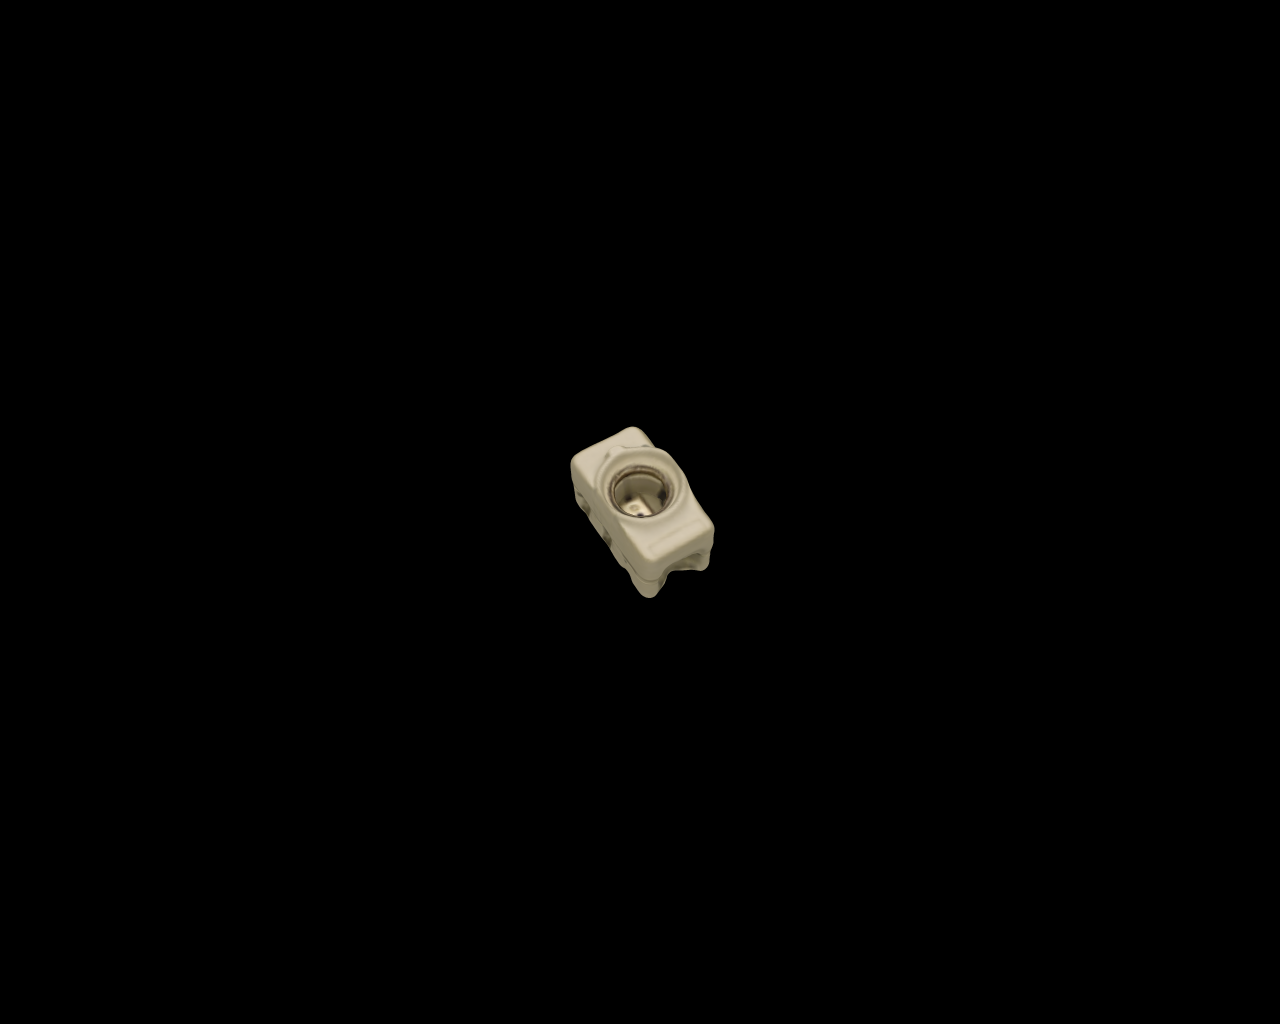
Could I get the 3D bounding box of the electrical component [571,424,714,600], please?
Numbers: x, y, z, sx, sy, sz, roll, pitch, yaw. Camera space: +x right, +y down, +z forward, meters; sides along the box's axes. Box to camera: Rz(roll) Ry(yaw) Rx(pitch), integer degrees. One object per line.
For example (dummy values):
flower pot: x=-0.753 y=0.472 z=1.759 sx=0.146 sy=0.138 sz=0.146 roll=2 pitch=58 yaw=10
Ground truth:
electrical component: x=0.001 y=-0.003 z=0.650 sx=0.050 sy=0.089 sz=0.055 roll=-28 pitch=-28 yaw=-16
